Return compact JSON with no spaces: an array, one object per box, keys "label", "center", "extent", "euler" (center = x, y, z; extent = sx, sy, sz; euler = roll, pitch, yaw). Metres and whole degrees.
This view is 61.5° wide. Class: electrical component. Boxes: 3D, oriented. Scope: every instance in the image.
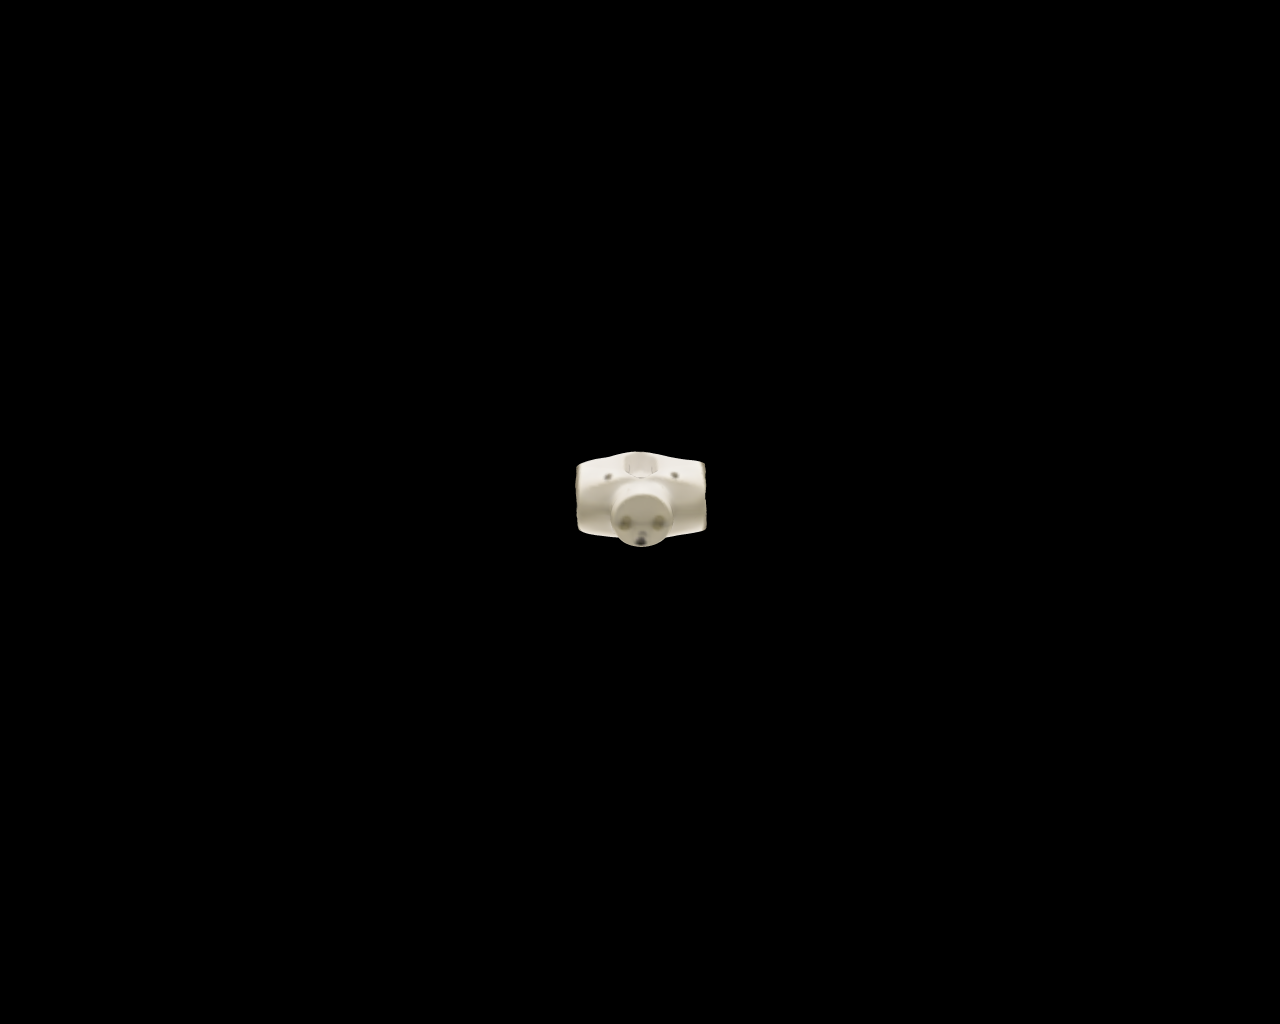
[{"label":"electrical component","center":[0.001,-0.003,0.650],"extent":[0.077,0.043,0.079],"euler":[0,24,0]}]
